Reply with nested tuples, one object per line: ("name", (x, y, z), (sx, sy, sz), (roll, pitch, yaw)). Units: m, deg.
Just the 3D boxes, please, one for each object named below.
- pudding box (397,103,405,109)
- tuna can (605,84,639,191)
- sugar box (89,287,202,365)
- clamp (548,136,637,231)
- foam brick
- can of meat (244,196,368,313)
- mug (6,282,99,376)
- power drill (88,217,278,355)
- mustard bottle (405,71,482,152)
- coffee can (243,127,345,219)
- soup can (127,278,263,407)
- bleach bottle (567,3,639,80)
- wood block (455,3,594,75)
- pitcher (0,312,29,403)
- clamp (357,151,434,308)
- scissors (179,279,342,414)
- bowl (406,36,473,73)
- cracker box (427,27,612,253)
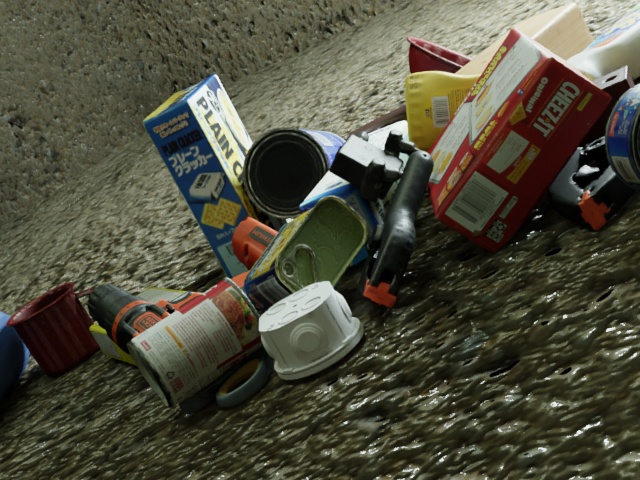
("pudding box", (0.167, -0.189, 1.474), (0.114, 0.039, 0.089), (-11, 22, 49))
("tuna can", (0.262, -0.078, 0.812), (0.086, 0.086, 0.034), (-32, 16, -12))
("sugar box", (-0.176, 0.094, 1.148), (0.093, 0.048, 0.176), (-35, 18, -23))
("clamp", (0.251, -0.073, 0.906), (0.165, 0.036, 0.209), (-30, 14, 25))
("foam brick", (0.269, -0.124, 1.030), (0.078, 0.051, 0.053), (-23, 15, 24))
("can of meat", (-0.016, 0.018, 0.968), (0.102, 0.057, 0.084), (-54, 13, -28))
("mug", (-0.305, 0.104, 1.285), (0.117, 0.081, 0.093), (-29, 14, 0))
("power drill", (-0.117, 0.054, 1.043), (0.187, 0.057, 0.185), (-37, 43, -24))
("mustard bottle", (0.186, -0.132, 1.105), (0.192, 0.096, 0.058), (-5, -9, 8))
("coffee can", (-0.019, -0.078, 1.244), (0.103, 0.103, 0.140), (-25, -3, 16))
("soup can", (-0.104, 0.088, 0.910), (0.102, 0.068, 0.069), (-33, 15, -17))
("bleach bottle", (0.346, -0.213, 1.172), (0.250, 0.068, 0.103), (-37, 14, -20))
("wood block", (0.232, -0.185, 1.233), (0.090, 0.091, 0.205), (-12, 21, 48))
("pitcher", (-0.422, 0.155, 1.225), (0.149, 0.145, 0.242), (-27, 11, 12))
("clamp", (0.059, 0.009, 0.954), (0.171, 0.039, 0.120), (-68, -2, -47))
("scissors", (-0.036, 0.092, 0.942), (0.201, 0.016, 0.096), (-35, 17, -22))
("bowl", (0.174, -0.202, 1.355), (0.162, 0.162, 0.055), (-83, 16, -73))
("cracker box", (0.170, -0.097, 0.970), (0.164, 0.072, 0.213), (-56, 8, 16))
